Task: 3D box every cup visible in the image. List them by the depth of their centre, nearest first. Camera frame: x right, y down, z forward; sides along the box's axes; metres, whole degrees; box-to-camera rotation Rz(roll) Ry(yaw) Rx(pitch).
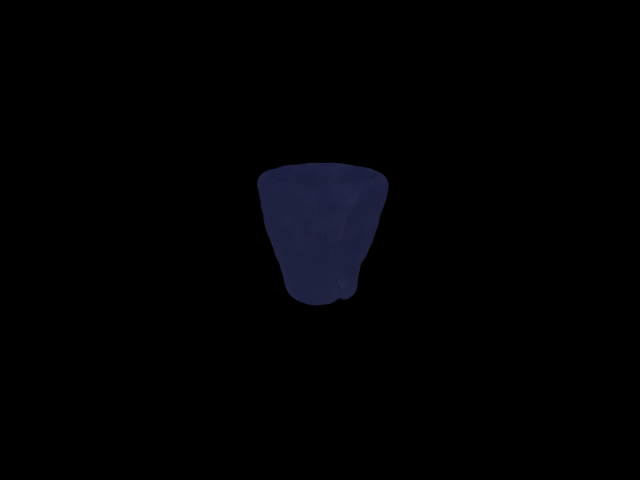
[{"bbox_3d":[0.004,0.001,0.400,0.092,0.095,0.117,-2,18,-7],"label":"cup"}]
